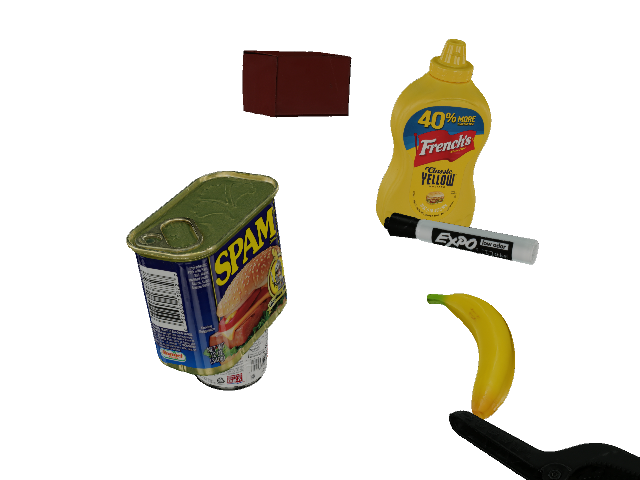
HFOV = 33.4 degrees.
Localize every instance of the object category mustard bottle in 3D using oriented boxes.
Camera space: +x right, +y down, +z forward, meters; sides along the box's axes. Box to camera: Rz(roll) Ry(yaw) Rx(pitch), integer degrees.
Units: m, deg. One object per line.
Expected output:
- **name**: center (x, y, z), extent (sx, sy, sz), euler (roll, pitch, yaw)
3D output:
- **mustard bottle**: center (0.114, -0.101, 1.034), extent (0.096, 0.192, 0.058), euler (3, 28, -9)

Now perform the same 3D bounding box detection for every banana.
- **banana**: center (0.169, 0.112, 1.118), extent (0.069, 0.037, 0.198), euler (-24, 33, 5)

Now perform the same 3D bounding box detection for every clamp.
- **clamp**: center (0.188, 0.212, 0.879), extent (0.210, 0.036, 0.164), euler (3, 38, 24)

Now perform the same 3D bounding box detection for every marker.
- **marker**: center (0.105, -0.003, 0.816), extent (0.121, 0.020, 0.020), euler (12, 5, 25)

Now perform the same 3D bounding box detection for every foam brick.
- **foam brick**: center (-0.020, -0.132, 0.897), extent (0.078, 0.051, 0.053), euler (-6, 16, -35)

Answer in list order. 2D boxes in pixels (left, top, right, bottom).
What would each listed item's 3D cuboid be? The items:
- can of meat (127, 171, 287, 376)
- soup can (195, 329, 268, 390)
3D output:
- **can of meat**: center (-0.062, 0.019, 0.634), extent (0.058, 0.084, 0.102), euler (9, 32, 26)
- **soup can**: center (-0.078, 0.070, 0.923), extent (0.068, 0.102, 0.068), euler (2, 34, -2)
